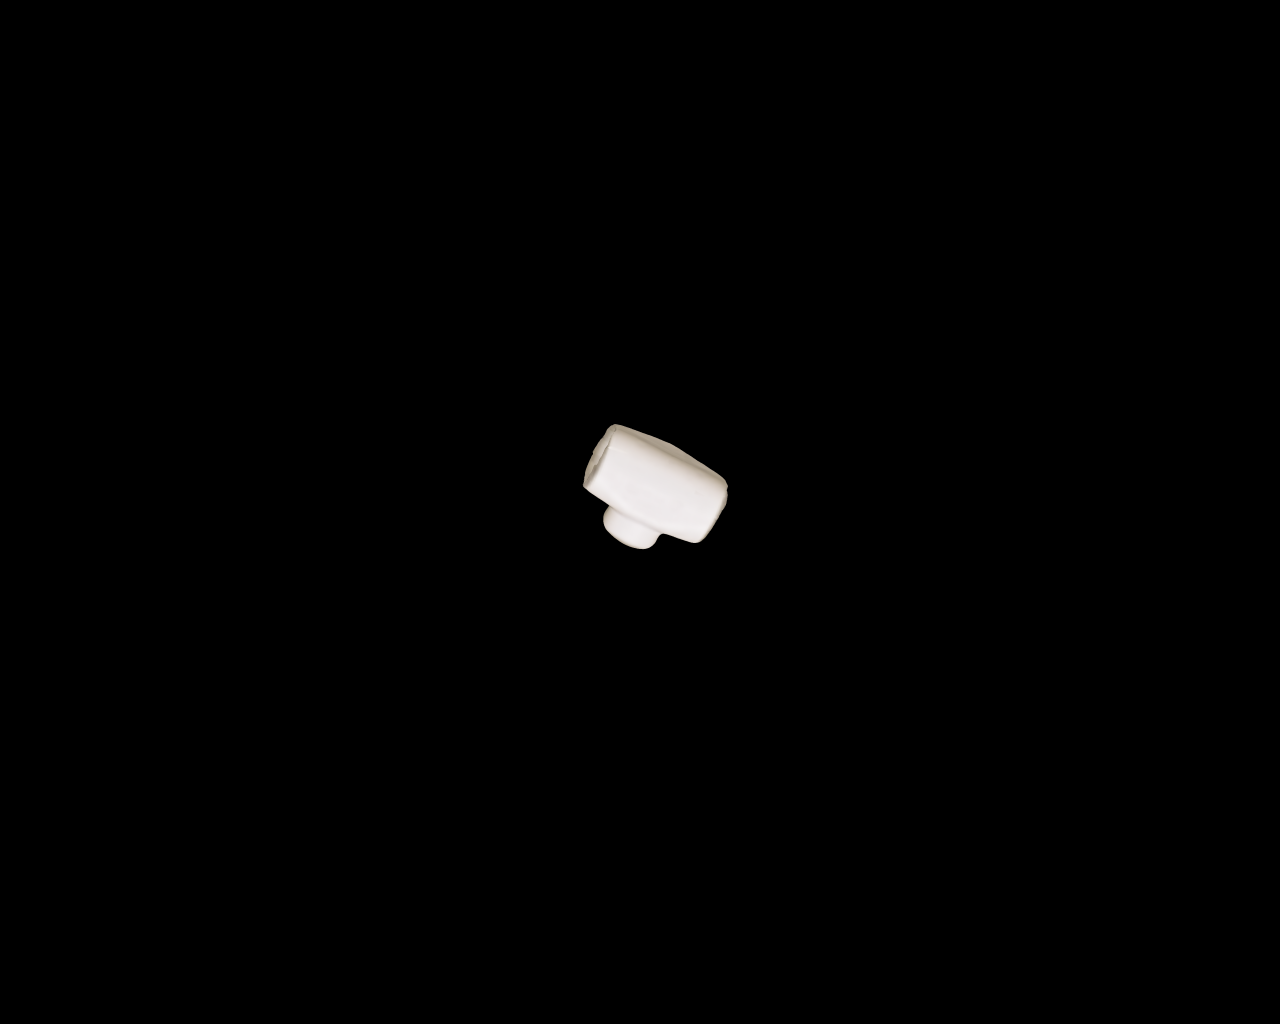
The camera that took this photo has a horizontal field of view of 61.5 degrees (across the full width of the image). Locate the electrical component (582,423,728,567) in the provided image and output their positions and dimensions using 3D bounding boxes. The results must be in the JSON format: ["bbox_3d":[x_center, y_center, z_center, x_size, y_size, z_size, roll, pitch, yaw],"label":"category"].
[{"bbox_3d":[0.001,-0.003,0.650,0.077,0.079,0.044,26,21,-11],"label":"electrical component"}]
